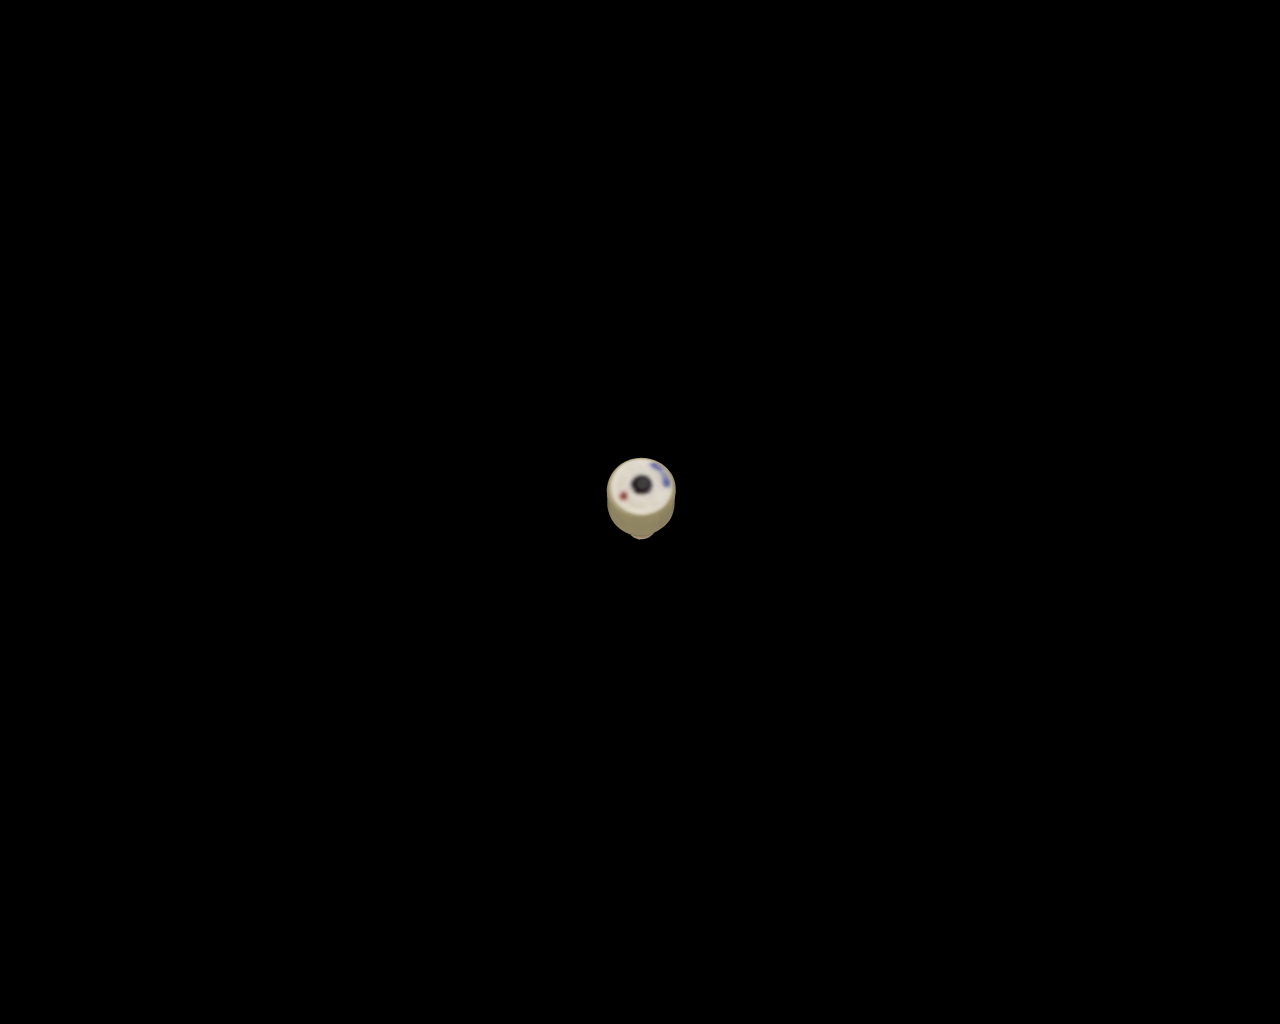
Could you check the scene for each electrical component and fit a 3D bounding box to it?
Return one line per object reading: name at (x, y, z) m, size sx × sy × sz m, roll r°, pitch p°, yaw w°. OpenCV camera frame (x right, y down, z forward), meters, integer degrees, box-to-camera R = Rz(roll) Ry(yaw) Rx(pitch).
electrical component at (0.001, -0.003, 0.650) m, size 0.040 × 0.040 × 0.078 m, roll 0°, pitch -23°, yaw 0°
